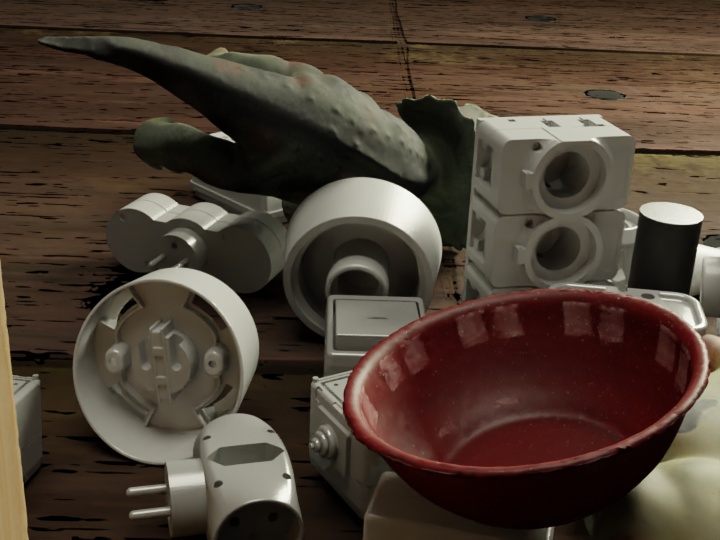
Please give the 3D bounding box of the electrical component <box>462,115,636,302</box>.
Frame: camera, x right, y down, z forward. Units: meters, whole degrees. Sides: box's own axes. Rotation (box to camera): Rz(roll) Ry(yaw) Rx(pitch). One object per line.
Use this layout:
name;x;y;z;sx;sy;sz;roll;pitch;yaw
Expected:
electrical component;0.123;-0.022;0.716;0.089;0.150;0.061;-4;24;-14

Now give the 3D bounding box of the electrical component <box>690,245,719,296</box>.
electrical component;0.270;0.000;0.819;0.065;0.044;0.044;1;24;-15

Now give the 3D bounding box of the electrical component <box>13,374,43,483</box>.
electrical component;-0.204;0.090;0.548;0.062;0.061;0.096;5;16;7

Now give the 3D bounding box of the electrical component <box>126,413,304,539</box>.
electrical component;-0.074;0.110;0.529;0.079;0.043;0.077;-4;25;-15

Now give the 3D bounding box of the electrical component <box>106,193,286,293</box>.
electrical component;-0.127;-0.015;0.793;0.138;0.052;0.073;11;26;19

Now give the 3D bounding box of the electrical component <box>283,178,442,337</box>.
electrical component;0.000;0.000;0.714;0.108;0.108;0.060;4;30;3

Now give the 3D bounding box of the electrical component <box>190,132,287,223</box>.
electrical component;-0.078;-0.089;0.961;0.109;0.056;0.109;-19;32;-40

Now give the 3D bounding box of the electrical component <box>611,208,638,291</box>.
electrical component;0.186;-0.014;0.820;0.078;0.057;0.058;-17;31;-38

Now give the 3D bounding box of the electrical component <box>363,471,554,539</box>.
electrical component;0.041;0.136;0.479;0.083;0.047;0.075;8;25;12

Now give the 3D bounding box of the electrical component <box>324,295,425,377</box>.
electrical component;0.009;0.050;0.653;0.062;0.061;0.096;2;24;-2

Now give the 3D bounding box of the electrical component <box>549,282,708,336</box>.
electrical component;0.163;0.048;0.675;0.095;0.059;0.053;5;24;6

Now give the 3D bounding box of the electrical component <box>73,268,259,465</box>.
electrical component;-0.107;0.050;0.602;0.099;0.099;0.064;7;18;10

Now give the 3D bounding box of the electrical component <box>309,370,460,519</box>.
electrical component;0.016;0.089;0.565;0.096;0.061;0.062;-11;27;-28

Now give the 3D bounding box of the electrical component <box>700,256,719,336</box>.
electrical component;0.258;0.012;0.712;0.060;0.108;0.108;3;23;16
